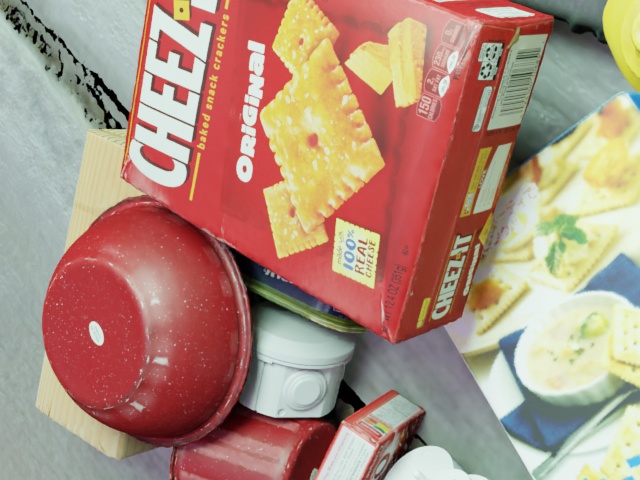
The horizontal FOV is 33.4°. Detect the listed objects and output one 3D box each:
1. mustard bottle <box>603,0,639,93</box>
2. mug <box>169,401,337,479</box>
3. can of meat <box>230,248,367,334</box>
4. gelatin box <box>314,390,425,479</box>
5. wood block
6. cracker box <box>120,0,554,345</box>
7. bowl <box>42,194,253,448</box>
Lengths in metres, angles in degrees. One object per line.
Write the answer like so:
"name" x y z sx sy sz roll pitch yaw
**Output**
"mustard bottle" 0.176 -0.084 0.464 0.096 0.191 0.058 44 117 24
"mug" -0.044 0.155 0.693 0.082 0.117 0.093 10 135 29
"can of meat" -0.004 0.001 0.673 0.102 0.057 0.084 24 96 30
"gelatin box" 0.024 0.144 0.663 0.030 0.073 0.089 31 111 21
"wood block" -0.121 0.034 0.745 0.091 0.090 0.206 24 108 32
"cracker box" -0.005 -0.069 0.558 0.214 0.071 0.164 29 117 32
"bowl" -0.120 0.054 0.656 0.162 0.055 0.162 4 97 34
